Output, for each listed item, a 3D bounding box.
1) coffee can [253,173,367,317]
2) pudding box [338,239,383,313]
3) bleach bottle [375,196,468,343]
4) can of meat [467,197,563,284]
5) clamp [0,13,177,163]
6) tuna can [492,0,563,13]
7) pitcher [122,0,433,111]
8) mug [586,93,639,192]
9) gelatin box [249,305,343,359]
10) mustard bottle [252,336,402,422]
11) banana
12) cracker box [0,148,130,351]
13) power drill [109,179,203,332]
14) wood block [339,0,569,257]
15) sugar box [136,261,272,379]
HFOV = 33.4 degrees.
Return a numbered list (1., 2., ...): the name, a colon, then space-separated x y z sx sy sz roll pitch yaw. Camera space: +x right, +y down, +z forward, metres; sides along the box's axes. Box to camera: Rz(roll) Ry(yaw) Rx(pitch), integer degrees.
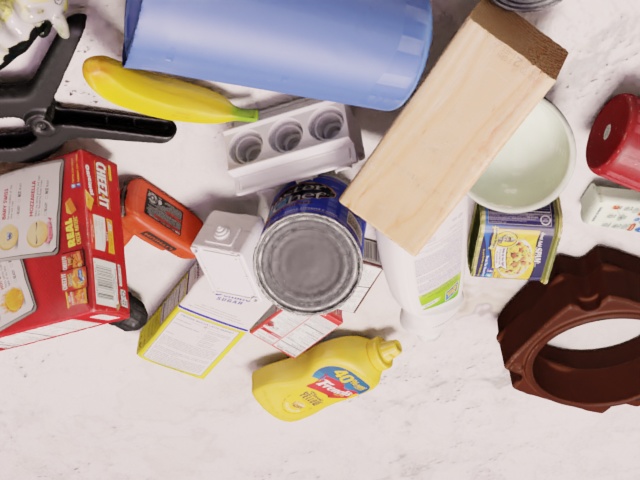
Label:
1. coffee can: -0.007 0.001 1.044 0.103 0.140 0.103 1 109 4
2. pudding box: 0.004 0.032 1.178 0.113 0.039 0.090 16 136 -14
3. bleach bottle: 0.108 0.031 1.145 0.102 0.068 0.251 -25 142 -15
4. can of meat: 0.203 -0.002 1.126 0.084 0.057 0.102 3 138 0
5. clamp: -0.253 -0.116 1.015 0.210 0.036 0.164 -23 136 23
6. tuna can: 0.174 -0.233 0.884 0.086 0.033 0.086 0 138 0
7. pitcher: -0.040 -0.179 0.887 0.242 0.149 0.145 11 111 -16
8. mug: 0.310 -0.094 0.996 0.081 0.093 0.117 19 146 -13
9. gelatin box: -0.029 0.094 1.253 0.073 0.030 0.089 32 126 -30
10. mustard bottle: 0.016 0.163 1.311 0.192 0.058 0.096 -26 133 26
11. banana: -0.145 -0.134 0.954 0.070 0.037 0.197 -9 169 40
12. cracker box: -0.297 0.019 1.059 0.214 0.164 0.072 -15 163 22
13. power drill: -0.214 0.023 1.155 0.188 0.057 0.184 -31 133 29
14. wood block: 0.115 -0.099 0.938 0.090 0.090 0.206 36 122 0
15. sugar box: -0.134 0.089 1.239 0.093 0.048 0.176 23 130 -24
